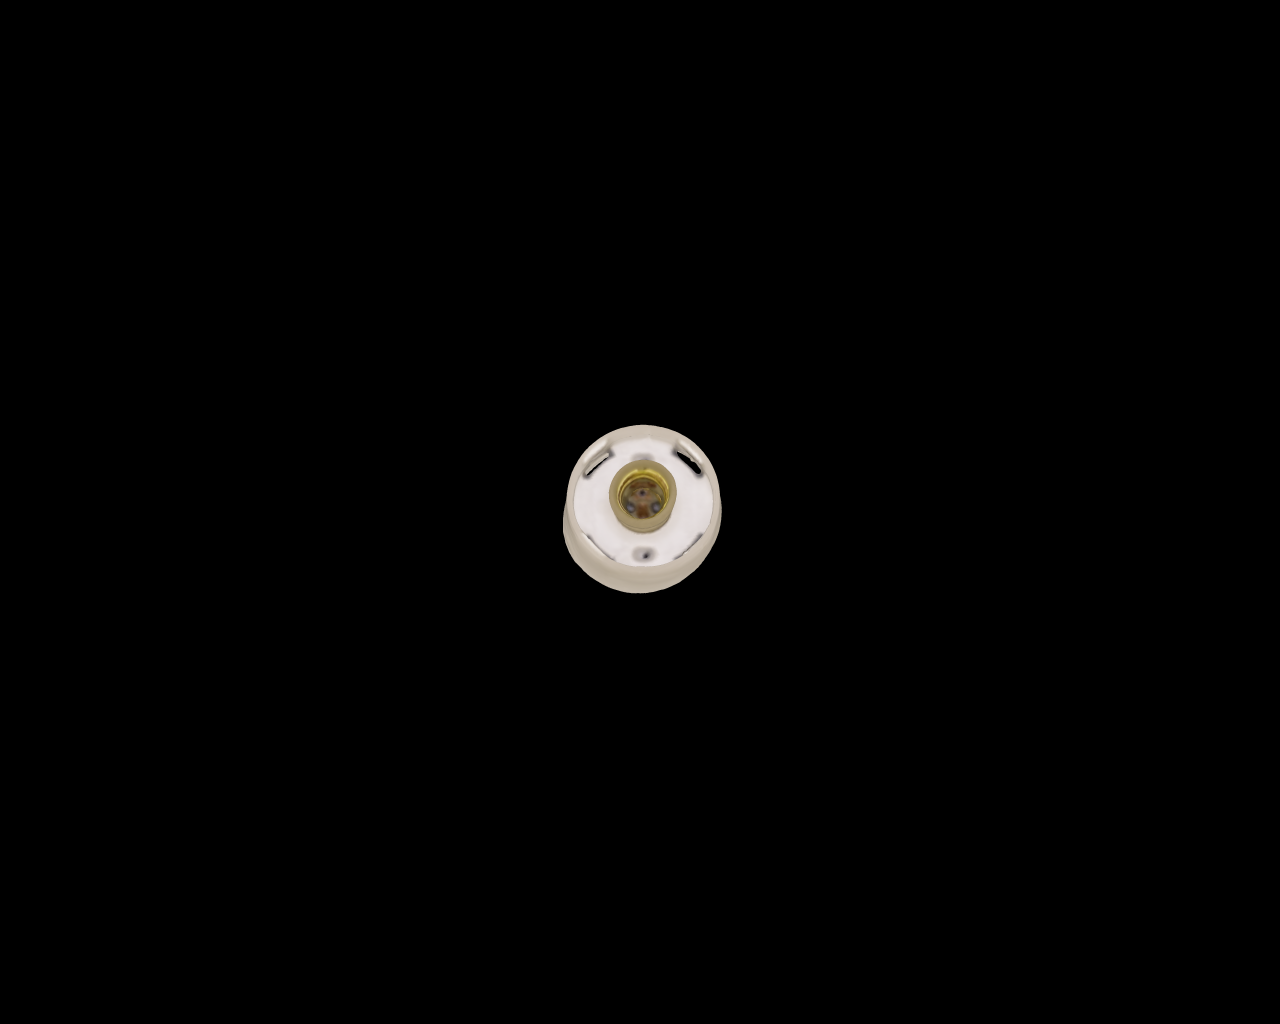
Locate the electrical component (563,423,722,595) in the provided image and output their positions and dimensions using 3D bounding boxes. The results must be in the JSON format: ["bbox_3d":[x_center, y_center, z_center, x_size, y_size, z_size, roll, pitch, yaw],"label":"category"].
[{"bbox_3d":[0.001,-0.003,0.650,0.099,0.099,0.064,0,-18,0],"label":"electrical component"}]
